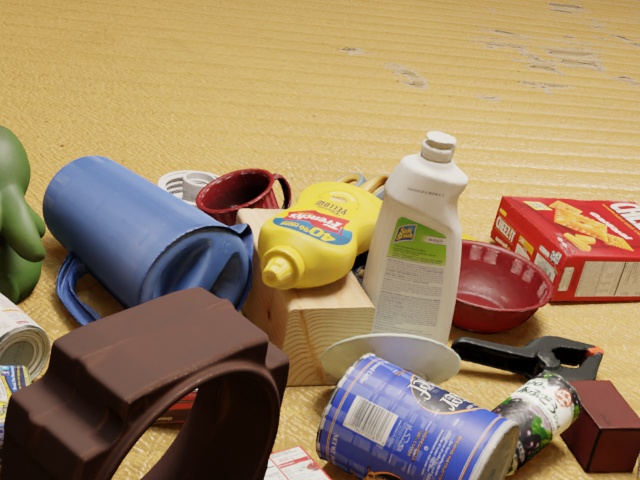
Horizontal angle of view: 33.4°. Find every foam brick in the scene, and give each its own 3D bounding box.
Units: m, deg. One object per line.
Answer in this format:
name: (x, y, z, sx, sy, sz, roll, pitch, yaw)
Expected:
foam brick: (0.264, 0.176, 1.014, 0.053, 0.051, 0.078, 2, 27, -15)

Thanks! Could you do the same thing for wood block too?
wood block: (-0.025, 0.054, 1.103, 0.090, 0.091, 0.206, 0, 29, -20)

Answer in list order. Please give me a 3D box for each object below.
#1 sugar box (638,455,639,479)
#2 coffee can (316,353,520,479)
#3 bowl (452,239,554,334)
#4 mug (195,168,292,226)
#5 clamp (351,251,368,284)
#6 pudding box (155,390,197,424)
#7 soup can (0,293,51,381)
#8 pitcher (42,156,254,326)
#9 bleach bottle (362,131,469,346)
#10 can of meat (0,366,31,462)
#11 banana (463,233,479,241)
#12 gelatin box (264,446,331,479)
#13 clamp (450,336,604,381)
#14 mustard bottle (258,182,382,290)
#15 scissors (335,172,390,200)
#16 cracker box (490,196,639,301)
sugar box: (0.344, 0.210, 0.985, 0.093, 0.048, 0.176, 17, 23, 11)
coffee can: (0.082, 0.170, 0.898, 0.140, 0.103, 0.102, 24, 29, 24)
bowl: (0.179, 0.060, 1.208, 0.162, 0.055, 0.162, 9, 26, -5)
mug: (-0.077, -0.030, 1.224, 0.093, 0.081, 0.117, 15, 44, 43)
clamp: (0.041, 0.013, 1.234, 0.165, 0.036, 0.210, -20, 38, 13)
pudding box: (-0.112, 0.121, 0.975, 0.090, 0.039, 0.113, -2, 28, 3)
soup can: (-0.299, 0.084, 0.963, 0.102, 0.068, 0.068, 31, 32, 34)
pitcher: (-0.197, 0.007, 1.107, 0.148, 0.145, 0.243, 2, 21, -44)
bleach bottle: (0.099, 0.016, 1.043, 0.102, 0.251, 0.068, 8, 27, -6)
can of meat: (-0.278, 0.144, 0.866, 0.083, 0.057, 0.102, 2, 28, -22)
banana: (0.173, -0.001, 1.343, 0.069, 0.037, 0.198, -22, 40, -31)
gelatin box: (-0.026, 0.210, 0.862, 0.073, 0.030, 0.089, -10, 33, -33)
clamp: (0.218, 0.129, 1.099, 0.171, 0.039, 0.120, -12, 50, -41)
mustard bottle: (-0.007, 0.001, 1.045, 0.096, 0.058, 0.191, 21, 29, 17)
scissors: (-0.004, -0.026, 1.261, 0.201, 0.016, 0.096, -31, 28, -9)
cracker box: (0.351, 0.008, 1.358, 0.213, 0.072, 0.164, 1, 28, -22)
